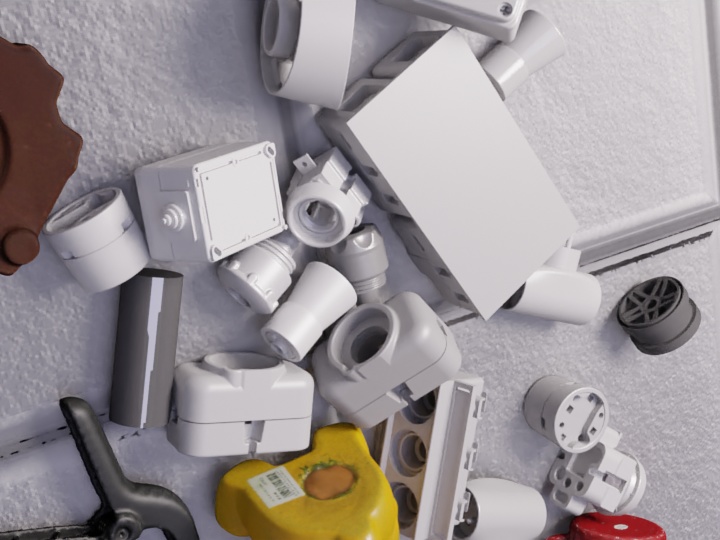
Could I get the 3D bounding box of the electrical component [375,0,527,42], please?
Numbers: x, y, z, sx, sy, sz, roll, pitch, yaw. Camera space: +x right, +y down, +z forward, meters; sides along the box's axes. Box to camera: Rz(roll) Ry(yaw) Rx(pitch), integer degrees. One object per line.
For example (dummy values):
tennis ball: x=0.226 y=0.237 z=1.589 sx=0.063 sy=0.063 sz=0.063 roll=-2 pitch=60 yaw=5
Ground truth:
electrical component: x=0.071 y=-0.226 z=0.738 sx=0.109 sy=0.056 sz=0.108 roll=19 pitch=91 yaw=8

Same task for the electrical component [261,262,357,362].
electrical component: x=-0.038 y=0.032 z=0.754 sx=0.065 sy=0.044 sz=0.044 roll=-51 pitch=118 yaw=-26

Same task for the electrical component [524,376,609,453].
electrical component: x=0.168 y=0.117 z=0.886 sx=0.055 sy=0.047 sz=0.055 roll=-6 pitch=103 yaw=-26

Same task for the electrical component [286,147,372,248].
electrical component: x=-0.024 y=-0.048 z=0.743 sx=0.048 sy=0.055 sz=0.066 roll=-27 pitch=114 yaw=28

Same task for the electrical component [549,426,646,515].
electrical component: x=0.203 y=0.173 z=0.910 sx=0.057 sy=0.058 sz=0.078 roll=29 pitch=85 yaw=-26

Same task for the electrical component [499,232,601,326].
electrical component: x=0.154 y=0.000 z=0.858 sx=0.077 sy=0.043 sz=0.079 roll=11 pitch=94 yaw=-29

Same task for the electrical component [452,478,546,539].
electrical component: x=0.102 y=0.212 z=0.871 sx=0.077 sy=0.043 sz=0.079 roll=10 pitch=109 yaw=-37

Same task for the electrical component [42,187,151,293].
electrical component: x=-0.166 y=-0.018 z=0.684 sx=0.055 sy=0.055 sz=0.047 roll=-34 pitch=117 yaw=-18

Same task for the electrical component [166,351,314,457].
electrical component: x=-0.083 y=0.092 z=0.747 sx=0.095 sy=0.054 sz=0.059 roll=1 pitch=99 yaw=-28

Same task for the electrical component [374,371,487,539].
electrical component: x=0.053 y=0.136 z=0.820 sx=0.063 sy=0.079 sz=0.121 roll=1 pitch=100 yaw=-50

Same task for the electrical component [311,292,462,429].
electrical component: x=0.016 y=0.062 z=0.771 sx=0.095 sy=0.053 sz=0.059 roll=-33 pitch=131 yaw=12

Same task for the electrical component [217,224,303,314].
electrical component: x=-0.064 y=-0.004 z=0.745 sx=0.062 sy=0.048 sz=0.048 roll=-50 pitch=117 yaw=-18

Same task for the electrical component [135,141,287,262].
electrical component: x=-0.102 y=-0.043 z=0.691 sx=0.096 sy=0.061 sz=0.061 roll=-29 pitch=116 yaw=-53

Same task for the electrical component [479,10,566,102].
electrical component: x=0.117 y=-0.159 z=0.811 sx=0.065 sy=0.044 sz=0.044 roll=-43 pitch=116 yaw=-8

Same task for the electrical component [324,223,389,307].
electrical component: x=0.000 y=0.000 z=0.779 sx=0.043 sy=0.043 sz=0.062 roll=-22 pitch=110 yaw=-22

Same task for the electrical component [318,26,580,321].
electrical component: x=0.065 y=-0.070 z=0.789 sx=0.105 sy=0.060 sz=0.186 roll=-43 pitch=116 yaw=-14

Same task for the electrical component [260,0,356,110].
electrical component: x=-0.028 y=-0.157 z=0.706 sx=0.064 sy=0.099 sz=0.099 roll=3 pitch=98 yaw=-22
